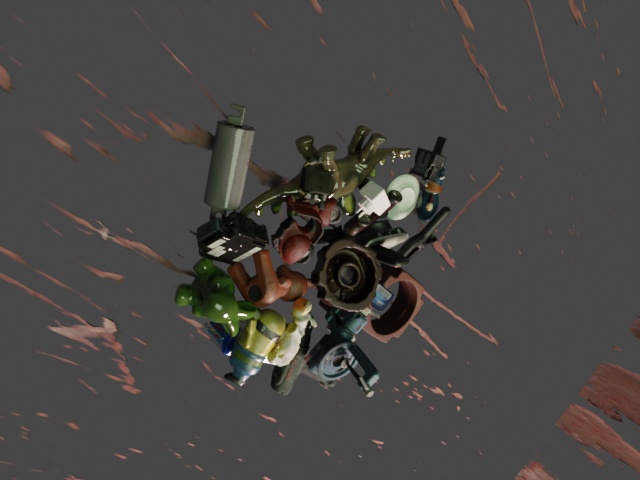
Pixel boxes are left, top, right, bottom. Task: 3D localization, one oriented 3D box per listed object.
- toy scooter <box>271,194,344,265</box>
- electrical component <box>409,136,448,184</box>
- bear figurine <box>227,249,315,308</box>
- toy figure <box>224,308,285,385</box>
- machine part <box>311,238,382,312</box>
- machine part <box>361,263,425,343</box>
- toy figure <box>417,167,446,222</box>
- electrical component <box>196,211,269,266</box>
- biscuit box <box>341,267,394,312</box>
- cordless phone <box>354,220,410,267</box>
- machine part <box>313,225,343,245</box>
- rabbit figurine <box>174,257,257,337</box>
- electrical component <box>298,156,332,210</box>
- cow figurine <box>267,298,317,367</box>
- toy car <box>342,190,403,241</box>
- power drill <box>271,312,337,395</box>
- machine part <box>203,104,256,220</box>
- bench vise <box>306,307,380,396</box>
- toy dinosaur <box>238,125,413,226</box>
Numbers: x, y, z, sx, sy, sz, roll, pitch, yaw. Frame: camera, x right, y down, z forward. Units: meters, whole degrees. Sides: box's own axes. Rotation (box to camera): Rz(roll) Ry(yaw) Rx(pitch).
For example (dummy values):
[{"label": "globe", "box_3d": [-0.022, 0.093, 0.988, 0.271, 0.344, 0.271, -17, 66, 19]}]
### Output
[{"label": "toy scooter", "box_3d": [-0.045, -0.032, 1.162, 0.135, 0.075, 0.184, 29, 108, -39]}, {"label": "electrical component", "box_3d": [0.290, -0.213, 1.401, 0.047, 0.075, 0.119, 8, 111, -39]}, {"label": "bear figurine", "box_3d": [-0.102, 0.089, 1.256, 0.196, 0.120, 0.132, -14, 78, -60]}, {"label": "toy figure", "box_3d": [-0.146, 0.236, 1.198, 0.089, 0.082, 0.180, 24, 88, -19]}, {"label": "machine part", "box_3d": [0.063, 0.085, 1.286, 0.179, 0.056, 0.179, 2, 84, -25]}, {"label": "machine part", "box_3d": [0.184, 0.172, 1.512, 0.200, 0.087, 0.201, 36, 87, -42]}, {"label": "toy figure", "box_3d": [0.304, -0.126, 1.462, 0.058, 0.064, 0.154, 0, 114, -22]}, {"label": "electrical component", "box_3d": [-0.189, -0.004, 1.121, 0.115, 0.058, 0.134, -28, 152, 22]}, {"label": "biscuit box", "box_3d": [0.093, 0.100, 1.367, 0.202, 0.063, 0.059, 40, 85, -14]}, {"label": "cordless phone", "box_3d": [0.183, 0.019, 1.367, 0.146, 0.184, 0.088, -9, 113, -33]}, {"label": "machine part", "box_3d": [-0.003, -0.004, 1.303, 0.139, 0.039, 0.084, -9, 152, -40]}, {"label": "rabbit figurine", "box_3d": [-0.217, 0.134, 1.120, 0.121, 0.170, 0.159, -46, 113, -5]}, {"label": "electrical component", "box_3d": [-0.010, -0.120, 1.105, 0.078, 0.045, 0.102, 16, 81, -23]}, {"label": "cow figurine", "box_3d": [-0.061, 0.221, 1.271, 0.167, 0.068, 0.098, -54, 136, -6]}, {"label": "toy car", "box_3d": [0.129, -0.065, 1.335, 0.202, 0.053, 0.089, -36, 168, -37]}, {"label": "power drill", "box_3d": [-0.019, 0.314, 1.440, 0.207, 0.086, 0.232, 24, 97, -46]}, {"label": "machine part", "box_3d": [-0.183, -0.150, 1.084, 0.079, 0.079, 0.243, 2, 111, -37]}, {"label": "bench vise", "box_3d": [0.077, 0.275, 1.316, 0.223, 0.241, 0.128, -41, 132, -1]}, {"label": "toy dinosaur", "box_3d": [0.008, -0.134, 1.218, 0.471, 0.105, 0.198, -16, 125, -20]}]
